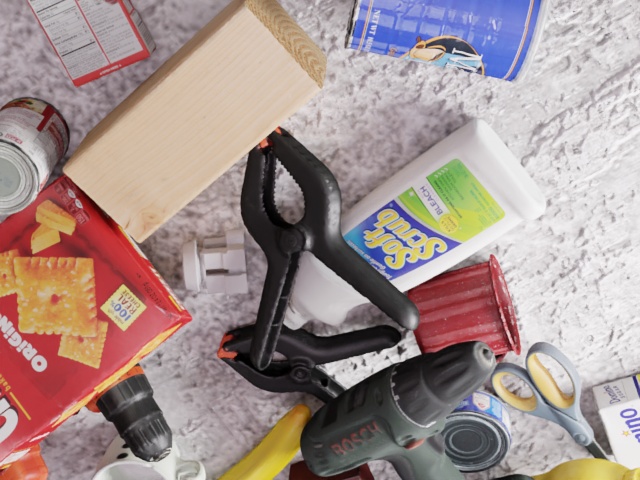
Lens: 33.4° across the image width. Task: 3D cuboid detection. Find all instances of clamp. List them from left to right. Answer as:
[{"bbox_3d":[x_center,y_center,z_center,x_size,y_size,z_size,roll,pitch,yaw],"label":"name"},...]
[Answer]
[{"bbox_3d":[-0.008,0.110,1.009,0.171,0.039,0.120,18,116,-6],"label":"clamp"},{"bbox_3d":[-0.006,0.001,0.911,0.165,0.036,0.210,-10,92,26],"label":"clamp"}]

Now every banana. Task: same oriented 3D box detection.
[{"bbox_3d":[-0.070,0.230,1.061,0.198,0.069,0.037,-42,71,14],"label":"banana"}]

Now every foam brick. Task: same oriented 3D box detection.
[{"bbox_3d":[0.012,0.250,1.071,0.078,0.051,0.053,-19,113,12],"label":"foam brick"}]

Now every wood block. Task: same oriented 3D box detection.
[{"bbox_3d":[-0.101,-0.105,0.880,0.206,0.090,0.090,-38,109,20],"label":"wood block"}]

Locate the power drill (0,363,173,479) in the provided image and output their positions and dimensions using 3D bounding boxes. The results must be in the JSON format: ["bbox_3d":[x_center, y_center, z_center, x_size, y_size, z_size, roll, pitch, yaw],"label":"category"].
[{"bbox_3d":[-0.238,0.163,1.000,0.188,0.057,0.184,-40,72,21],"label":"power drill"}]

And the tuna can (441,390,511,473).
[{"bbox_3d":[0.142,0.186,1.035,0.086,0.033,0.086,4,125,6],"label":"tuna can"}]

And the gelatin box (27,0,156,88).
[{"bbox_3d":[-0.189,-0.181,0.880,0.073,0.030,0.089,-20,114,14],"label":"gelatin box"}]

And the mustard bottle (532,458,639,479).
[{"bbox_3d":[0.249,0.254,1.019,0.096,0.058,0.192,48,134,-13],"label":"mustard bottle"}]

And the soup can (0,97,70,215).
[{"bbox_3d":[-0.256,-0.072,0.897,0.068,0.102,0.068,1,117,2],"label":"soup can"}]

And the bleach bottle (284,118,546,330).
[{"bbox_3d":[0.067,0.006,0.937,0.251,0.068,0.102,-38,92,21],"label":"bleach bottle"}]

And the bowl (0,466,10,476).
[{"bbox_3d":[-0.349,0.153,0.993,0.162,0.055,0.162,0,89,27],"label":"bowl"}]

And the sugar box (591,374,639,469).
[{"bbox_3d":[0.358,0.161,1.013,0.176,0.048,0.093,-21,114,11],"label":"sugar box"}]

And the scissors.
[{"bbox_3d":[0.231,0.181,1.024,0.096,0.016,0.201,-9,118,37],"label":"scissors"}]

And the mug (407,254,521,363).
[{"bbox_3d":[0.132,0.075,0.963,0.082,0.093,0.117,-16,134,15],"label":"mug"}]

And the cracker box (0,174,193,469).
[{"bbox_3d":[-0.244,0.070,0.917,0.213,0.072,0.164,-38,83,-1],"label":"cracker box"}]

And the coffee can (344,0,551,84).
[{"bbox_3d":[0.097,-0.185,0.823,0.140,0.102,0.103,11,116,-2],"label":"coffee can"}]
